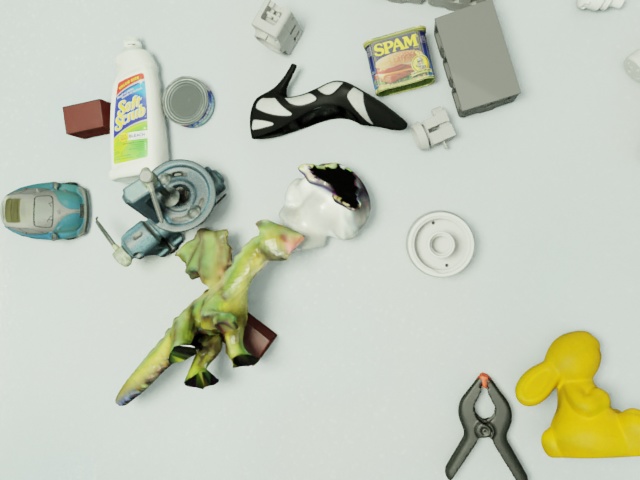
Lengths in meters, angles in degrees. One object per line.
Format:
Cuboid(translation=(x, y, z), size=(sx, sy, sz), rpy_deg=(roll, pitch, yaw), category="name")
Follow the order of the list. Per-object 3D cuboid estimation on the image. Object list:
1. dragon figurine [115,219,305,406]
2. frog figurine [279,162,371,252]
Cuboid(translation=(-0.195, 0.096, 0.836), size=(0.406, 0.120, 0.249), rpy_deg=(-27, 49, 23), category="dragon figurine")
Cuboid(translation=(0.003, -0.042, 0.833), size=(0.137, 0.125, 0.156), rpy_deg=(28, 131, 1), category="frog figurine")
